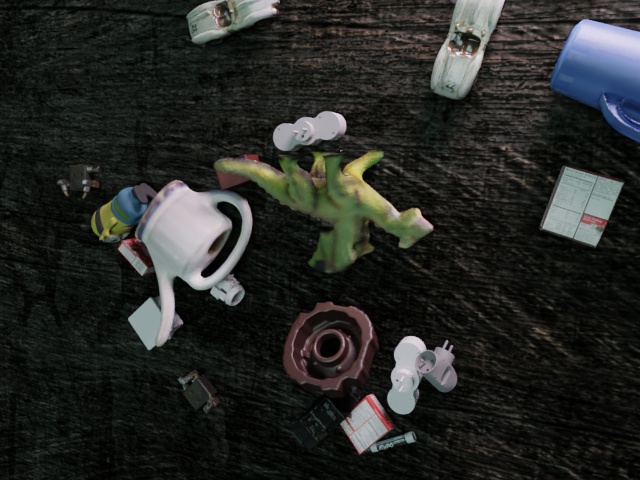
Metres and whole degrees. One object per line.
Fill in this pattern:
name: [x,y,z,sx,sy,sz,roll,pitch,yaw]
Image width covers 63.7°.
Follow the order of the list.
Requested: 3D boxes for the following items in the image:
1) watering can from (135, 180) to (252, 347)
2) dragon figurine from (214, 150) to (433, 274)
watering can: [-0.292,0.027,1.066,0.226,0.103,0.348,38,90,13]
dragon figurine: [0.003,-0.048,0.956,0.410,0.124,0.240,0,105,21]
